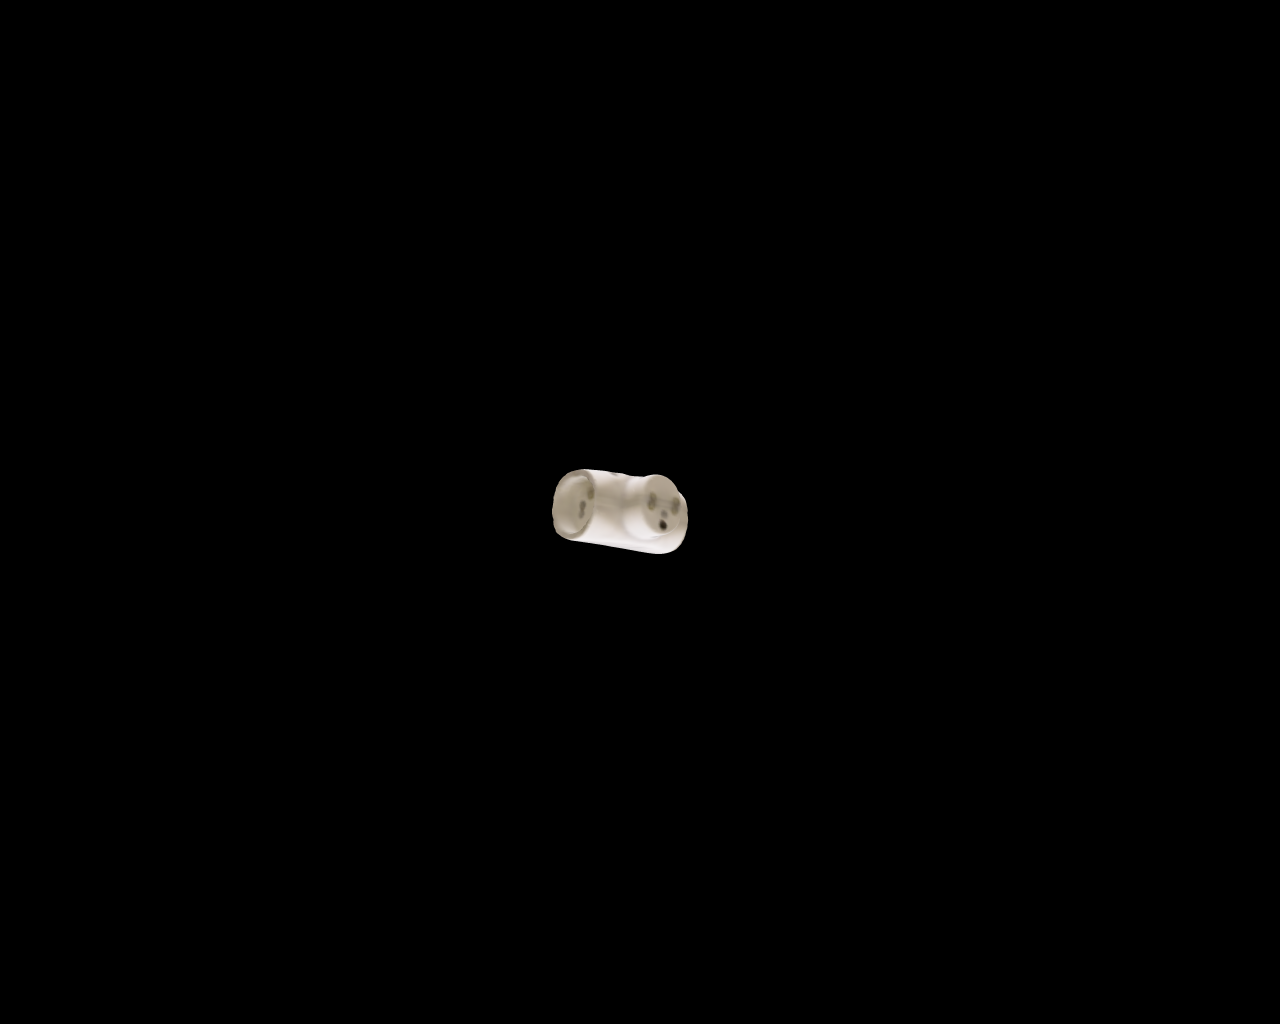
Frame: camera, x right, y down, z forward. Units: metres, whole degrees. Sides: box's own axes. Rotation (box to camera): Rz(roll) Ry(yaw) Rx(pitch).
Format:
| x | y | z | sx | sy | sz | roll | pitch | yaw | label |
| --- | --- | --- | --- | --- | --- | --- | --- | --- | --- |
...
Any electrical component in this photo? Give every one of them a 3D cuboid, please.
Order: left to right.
| x | y | z | sx | sy | sz | roll | pitch | yaw | label |
| --- | --- | --- | --- | --- | --- | --- | --- | --- | --- |
| 0.001 | -0.003 | 0.650 | 0.077 | 0.044 | 0.079 | 11 | -16 | -42 | electrical component |
